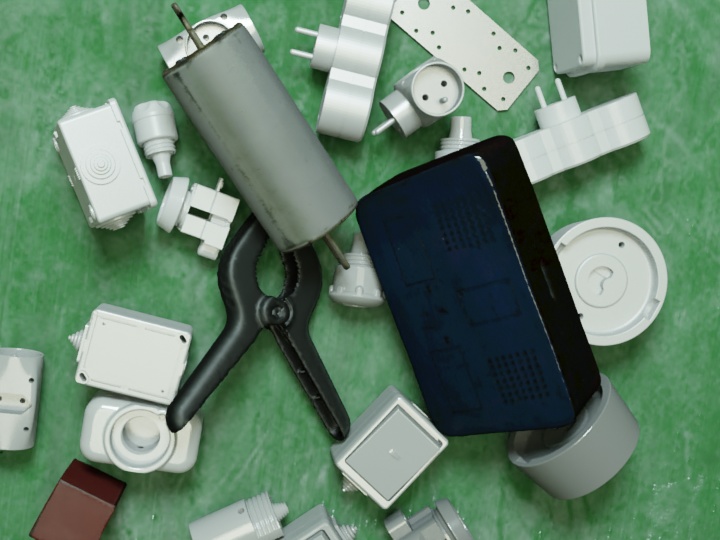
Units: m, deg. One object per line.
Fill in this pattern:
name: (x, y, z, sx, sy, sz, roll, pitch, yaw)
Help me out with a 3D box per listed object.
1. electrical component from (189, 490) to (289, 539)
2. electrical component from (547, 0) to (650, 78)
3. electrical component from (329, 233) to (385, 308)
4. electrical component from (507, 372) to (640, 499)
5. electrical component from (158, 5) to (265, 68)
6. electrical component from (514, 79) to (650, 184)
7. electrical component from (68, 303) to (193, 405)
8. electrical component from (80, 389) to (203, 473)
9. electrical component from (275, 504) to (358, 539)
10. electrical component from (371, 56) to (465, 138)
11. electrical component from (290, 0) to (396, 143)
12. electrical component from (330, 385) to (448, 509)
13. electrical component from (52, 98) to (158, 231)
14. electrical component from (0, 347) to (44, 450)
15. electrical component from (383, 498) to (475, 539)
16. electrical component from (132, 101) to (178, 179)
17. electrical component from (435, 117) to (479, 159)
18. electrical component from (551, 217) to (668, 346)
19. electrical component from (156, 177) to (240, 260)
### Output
electrical component: (-0.099, 0.219, 0.915, 0.081, 0.043, 0.043, -23, 97, -5)
electrical component: (0.196, -0.222, 0.900, 0.057, 0.078, 0.113, -7, 95, -9)
electrical component: (0.000, 0.000, 0.911, 0.048, 0.048, 0.062, 7, 84, -7)
electrical component: (0.186, 0.146, 0.915, 0.108, 0.108, 0.060, -43, 104, -2)
electrical component: (-0.113, -0.165, 0.883, 0.077, 0.044, 0.079, -28, 97, -4)
electrical component: (0.172, -0.125, 0.917, 0.138, 0.052, 0.073, -22, 97, -5)
electrical component: (-0.190, 0.066, 0.884, 0.096, 0.061, 0.061, 15, 92, -8)
electrical component: (-0.180, 0.133, 0.891, 0.095, 0.059, 0.053, 9, 93, -7)
electrical component: (-0.042, 0.249, 0.915, 0.096, 0.061, 0.061, -33, 97, -3)
electrical component: (0.042, -0.136, 0.888, 0.079, 0.077, 0.044, -37, 98, -3)
electrical component: (-0.020, -0.181, 0.887, 0.074, 0.052, 0.138, 13, 89, -7)
electrical component: (0.020, 0.156, 0.916, 0.062, 0.061, 0.096, 44, 88, -8)
electrical component: (-0.205, -0.081, 0.853, 0.048, 0.100, 0.099, -23, 97, -17)
electrical component: (-0.304, 0.103, 0.881, 0.079, 0.043, 0.077, 7, 94, -8)
electrical component: (0.066, 0.234, 0.930, 0.057, 0.058, 0.078, -33, 98, -1)
electrical component: (-0.166, -0.106, 0.882, 0.035, 0.035, 0.061, -12, 84, -6)
electrical component: (0.085, -0.099, 0.913, 0.043, 0.043, 0.062, 1, 93, -7)
electrical component: (0.202, 0.007, 0.926, 0.108, 0.060, 0.108, -1, 95, -7)
electrical component: (-0.135, -0.048, 0.890, 0.055, 0.048, 0.066, 20, 92, -16)
